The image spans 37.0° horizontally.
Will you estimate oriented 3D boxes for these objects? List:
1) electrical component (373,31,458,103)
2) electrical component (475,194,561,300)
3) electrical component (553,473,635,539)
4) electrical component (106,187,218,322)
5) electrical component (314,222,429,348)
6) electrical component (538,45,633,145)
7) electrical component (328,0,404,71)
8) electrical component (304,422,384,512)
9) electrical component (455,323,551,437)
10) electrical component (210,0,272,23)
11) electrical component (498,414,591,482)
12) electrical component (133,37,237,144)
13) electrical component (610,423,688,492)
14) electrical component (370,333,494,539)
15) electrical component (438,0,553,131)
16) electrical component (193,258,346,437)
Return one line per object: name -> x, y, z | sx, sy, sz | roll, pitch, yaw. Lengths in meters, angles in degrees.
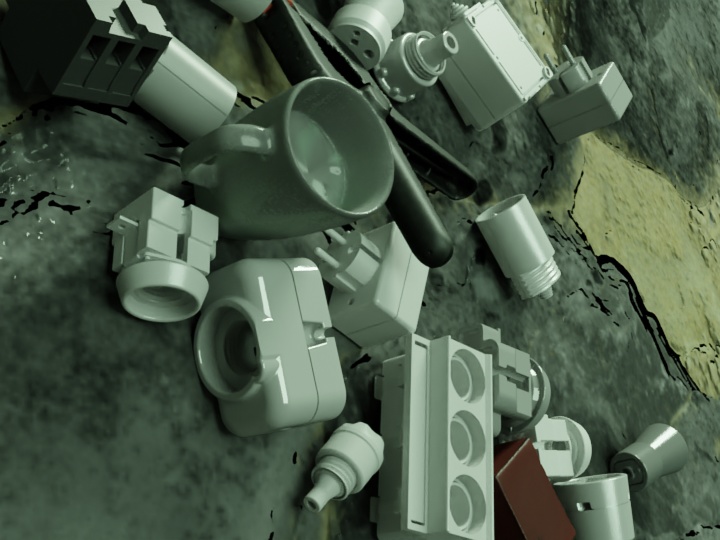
electrical component -> 0.043, -0.154, 0.790 | 0.048, 0.062, 0.048 | 22, 59, -41
electrical component -> 0.128, -0.013, 0.839 | 0.043, 0.043, 0.081 | -41, 105, -48
electrical component -> 0.176, 0.180, 0.803 | 0.055, 0.055, 0.047 | 0, 78, -48
electrical component -> -0.105, -0.006, 0.577 | 0.066, 0.048, 0.055 | 26, 49, -39
electrical component -> 0.000, 0.000, 0.689 | 0.077, 0.047, 0.065 | 38, 49, -31
electrical component -> 0.191, -0.163, 0.954 | 0.076, 0.066, 0.047 | 55, 42, -17
electrical component -> 0.003, -0.175, 0.768 | 0.045, 0.045, 0.055 | 44, 46, -26
electrical component -> -0.012, 0.119, 0.635 | 0.035, 0.035, 0.061 | 58, 44, -13
electrical component -> 0.096, 0.083, 0.752 | 0.057, 0.058, 0.078 | 23, 58, -37
electrical component -> -0.093, -0.194, 0.670 | 0.081, 0.043, 0.043 | 28, 55, -38
electrical component -> 0.135, 0.131, 0.785 | 0.055, 0.048, 0.066 | 7, 69, -38
electrical component -> -0.115, -0.112, 0.612 | 0.081, 0.043, 0.043 | 37, 50, -32
electrical component -> 0.237, 0.158, 0.890 | 0.065, 0.044, 0.044 | -17, 87, -45
electrical component -> 0.046, 0.111, 0.680 | 0.079, 0.063, 0.121 | 26, 56, -39
electrical component -> 0.095, -0.168, 0.860 | 0.096, 0.061, 0.062 | 53, 42, -7
electrical component -> -0.053, 0.043, 0.606 | 0.059, 0.054, 0.095 | -2, 75, -48
